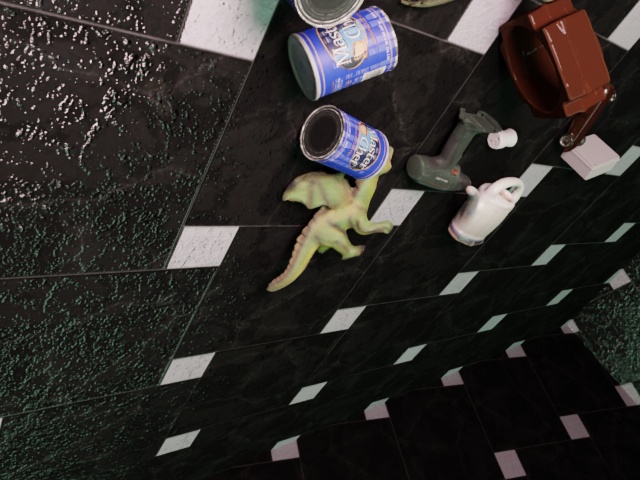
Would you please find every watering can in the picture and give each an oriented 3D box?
[{"bbox_3d":[0.425,-0.081,1.381,0.349,0.105,0.220,-8,141,-46],"label":"watering can"}]

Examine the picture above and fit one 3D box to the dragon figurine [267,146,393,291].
[{"bbox_3d":[0.003,-0.056,1.109,0.410,0.124,0.238,-36,129,1],"label":"dragon figurine"}]
